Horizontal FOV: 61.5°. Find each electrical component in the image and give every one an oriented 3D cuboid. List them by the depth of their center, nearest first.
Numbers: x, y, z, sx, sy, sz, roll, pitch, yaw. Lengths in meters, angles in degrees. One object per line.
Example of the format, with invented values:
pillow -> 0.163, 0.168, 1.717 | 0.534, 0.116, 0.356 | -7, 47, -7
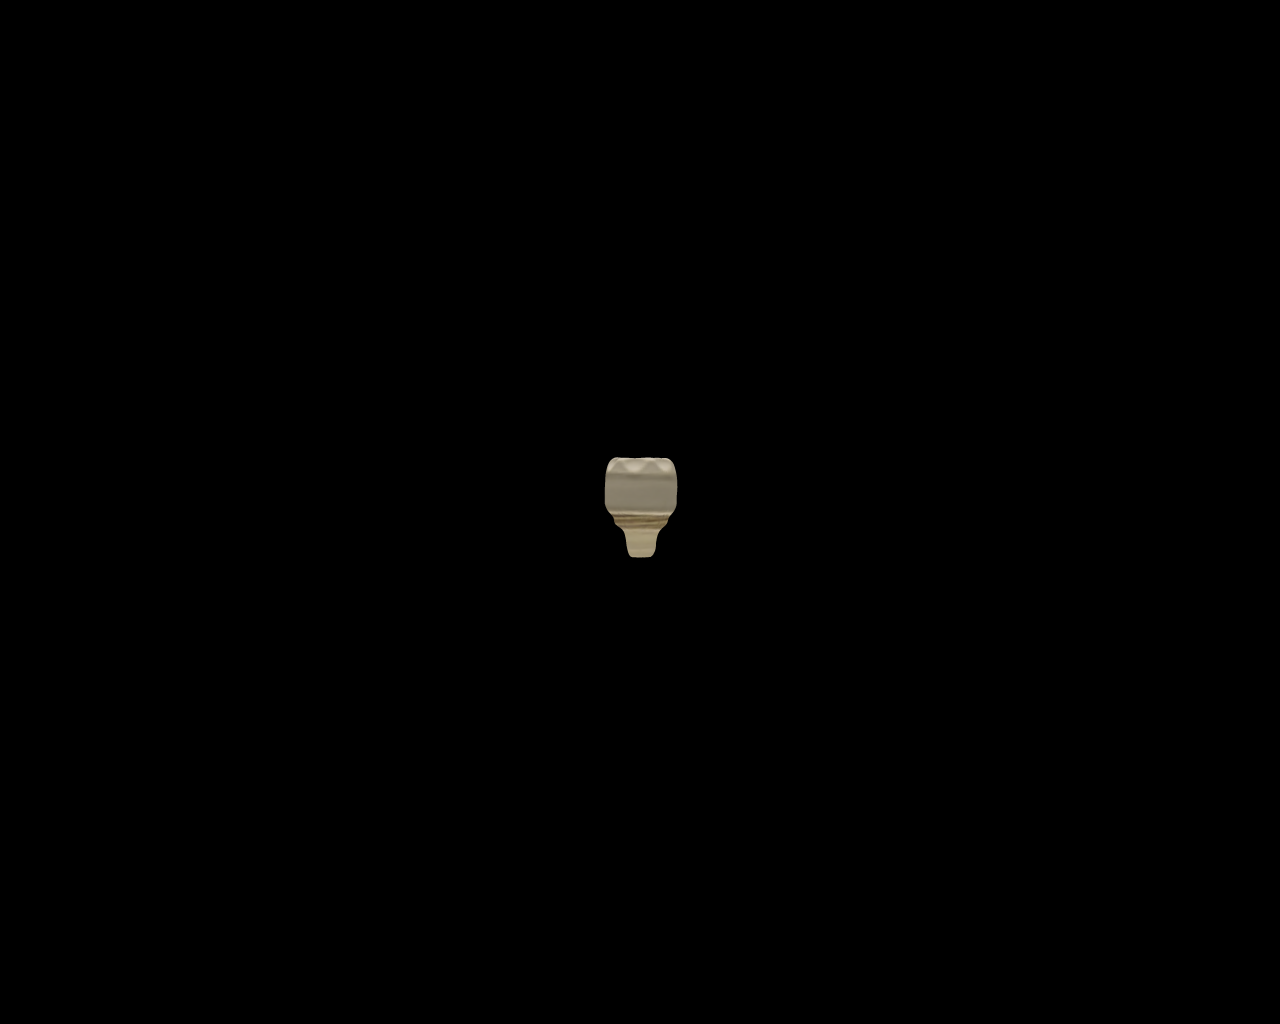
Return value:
electrical component -> 0.001, -0.003, 0.650 | 0.043, 0.062, 0.043 | 0, 2, 0
